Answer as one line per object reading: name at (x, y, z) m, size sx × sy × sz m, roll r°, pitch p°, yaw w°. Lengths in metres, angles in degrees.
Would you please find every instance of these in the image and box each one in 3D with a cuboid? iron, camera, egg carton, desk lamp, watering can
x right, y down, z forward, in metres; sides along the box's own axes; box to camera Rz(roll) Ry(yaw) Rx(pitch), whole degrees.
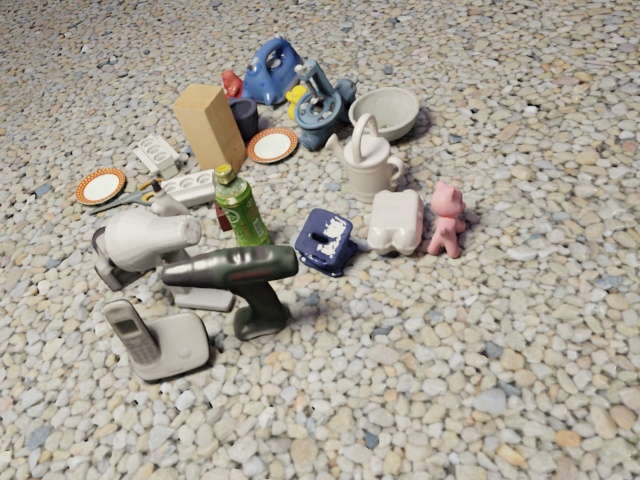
iron at (-0.127, -0.481, 1.557) m, size 0.118 × 0.142 × 0.258 m, roll 12°, pitch 54°, yaw 23°
camera at (-0.430, 0.012, 1.237) m, size 0.143 × 0.101 × 0.136 m, roll -36°, pitch 51°, yaw -16°
egg carton at (0.153, -0.037, 1.148) m, size 0.107 × 0.069 × 0.150 m, roll -1°, pitch 50°, yaw 14°
desk lamp at (-0.279, 0.030, 1.106) m, size 0.202 × 0.214 × 0.118 m, roll 3°, pitch 51°, yaw 17°
watering can at (0.093, -0.177, 1.201) m, size 0.172 × 0.194 × 0.101 m, roll -1°, pitch 50°, yaw 14°

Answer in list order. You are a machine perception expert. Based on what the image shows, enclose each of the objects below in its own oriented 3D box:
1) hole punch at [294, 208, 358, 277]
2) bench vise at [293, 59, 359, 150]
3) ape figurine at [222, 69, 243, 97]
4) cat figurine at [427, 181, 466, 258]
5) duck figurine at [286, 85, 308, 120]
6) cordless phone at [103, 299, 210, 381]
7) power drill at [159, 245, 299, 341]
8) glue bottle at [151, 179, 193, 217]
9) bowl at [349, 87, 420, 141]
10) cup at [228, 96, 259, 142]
hole punch at (0.010, 0.004, 1.135) m, size 0.108 × 0.091 × 0.101 m, roll 23°, pitch 59°, yaw 30°
bench vise at (0.004, -0.351, 1.357) m, size 0.121 × 0.220 × 0.207 m, roll 11°, pitch 54°, yaw 23°
ape figurine at (-0.241, -0.427, 1.574) m, size 0.076 × 0.092 × 0.077 m, roll -9°, pitch 48°, yaw 7°
cat figurine at (0.244, -0.049, 1.102) m, size 0.067 × 0.118 × 0.128 m, roll 5°, pitch 51°, yaw 19°
duck figurine at (-0.040, -0.352, 1.460) m, size 0.104 × 0.086 × 0.077 m, roll 14°, pitch 55°, yaw 25°
cordless phone at (-0.286, 0.161, 1.013) m, size 0.147 × 0.185 × 0.094 m, roll -18°, pitch 48°, yaw 0°
power drill at (-0.140, 0.090, 1.021) m, size 0.229 × 0.209 × 0.075 m, roll -16°, pitch 48°, yaw 0°
glue bottle at (-0.324, -0.065, 1.227) m, size 0.078 × 0.173 × 0.037 m, roll -35°, pitch 50°, yaw -16°
bowl at (0.155, -0.285, 1.359) m, size 0.167 × 0.075 × 0.167 m, roll -7°, pitch 49°, yaw 9°
cup at (-0.198, -0.305, 1.455) m, size 0.092 × 0.095 × 0.117 m, roll -28°, pitch 49°, yaw -10°
